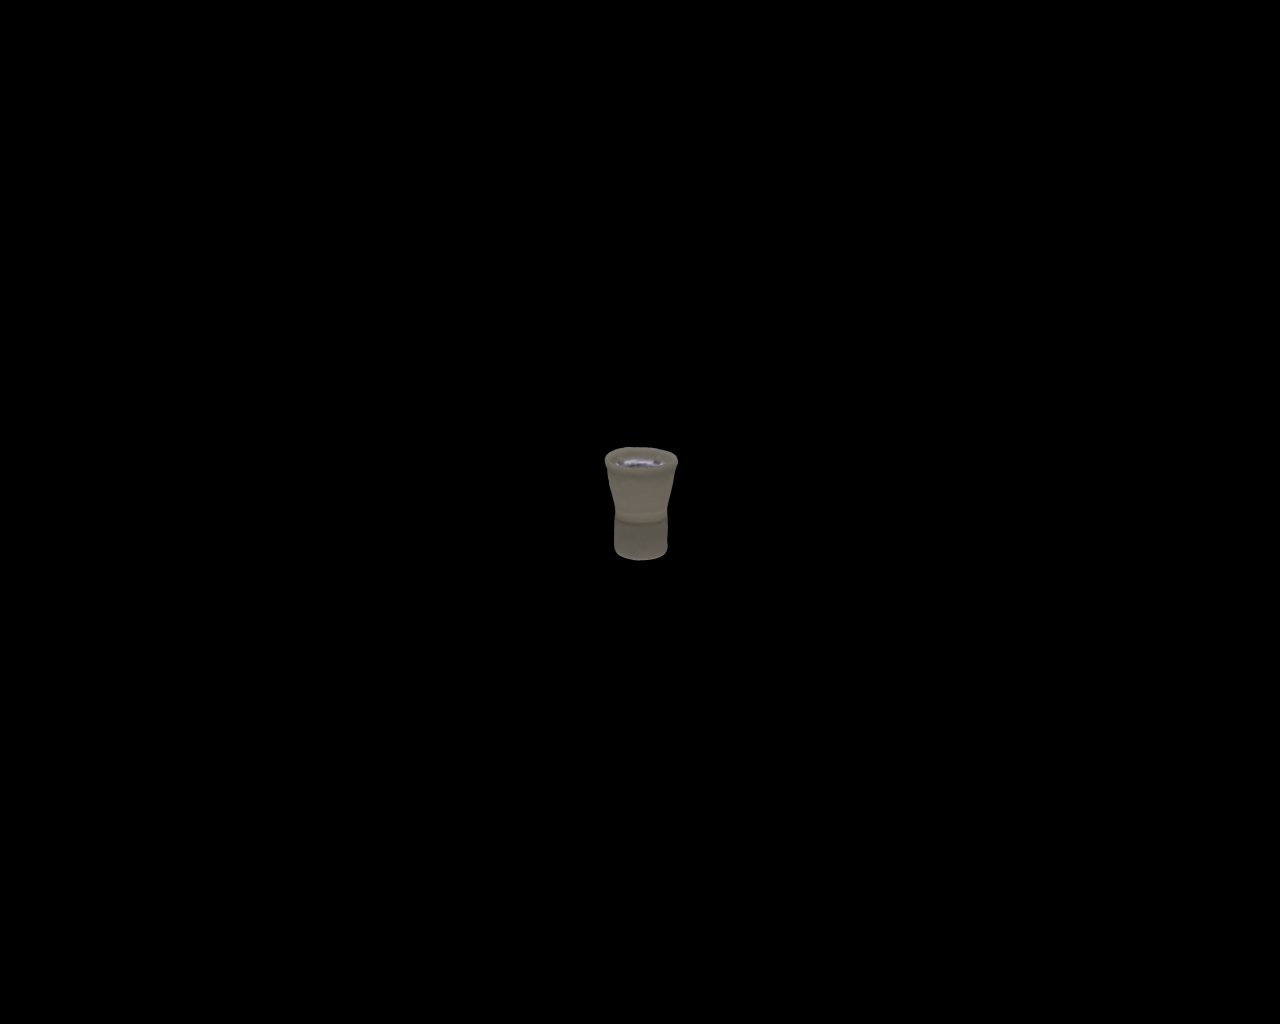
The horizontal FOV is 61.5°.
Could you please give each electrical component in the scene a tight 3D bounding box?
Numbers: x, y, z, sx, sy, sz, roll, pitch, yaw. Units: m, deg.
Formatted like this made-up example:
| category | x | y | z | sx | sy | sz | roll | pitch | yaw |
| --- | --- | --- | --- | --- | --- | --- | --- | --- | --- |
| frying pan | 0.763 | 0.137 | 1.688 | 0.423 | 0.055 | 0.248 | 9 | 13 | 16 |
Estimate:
| category | x | y | z | sx | sy | sz | roll | pitch | yaw |
| --- | --- | --- | --- | --- | --- | --- | --- | --- | --- |
| electrical component | 0.001 | -0.003 | 0.650 | 0.044 | 0.065 | 0.044 | 0 | 18 | 0 |
